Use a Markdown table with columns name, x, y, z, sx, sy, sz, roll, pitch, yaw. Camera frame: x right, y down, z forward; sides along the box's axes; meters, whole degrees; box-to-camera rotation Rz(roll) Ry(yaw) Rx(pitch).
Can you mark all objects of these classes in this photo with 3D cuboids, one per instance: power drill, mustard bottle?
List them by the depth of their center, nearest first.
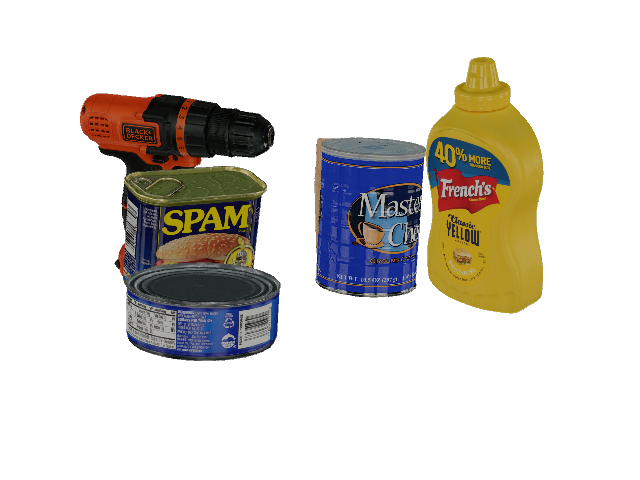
| name | x | y | z | sx | sy | sz | roll | pitch | yaw |
| --- | --- | --- | --- | --- | --- | --- | --- | --- | --- |
| mustard bottle | 0.124 | -0.045 | 0.815 | 0.058 | 0.192 | 0.096 | -23 | 31 | -36 |
| power drill | -0.130 | -0.046 | 1.003 | 0.184 | 0.188 | 0.057 | 9 | 30 | 16 |

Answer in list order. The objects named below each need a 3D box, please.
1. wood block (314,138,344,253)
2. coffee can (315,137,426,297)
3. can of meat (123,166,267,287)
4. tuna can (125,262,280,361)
| name | x | y | z | sx | sy | sz | roll | pitch | yaw |
| --- | --- | --- | --- | --- | --- | --- | --- | --- | --- |
| wood block | 0.039 | -0.065 | 1.519 | 0.091 | 0.090 | 0.206 | 2 | 28 | -3 |
| coffee can | 0.049 | -0.025 | 1.058 | 0.103 | 0.140 | 0.103 | 2 | 14 | -1 |
| can of meat | -0.095 | -0.005 | 0.793 | 0.101 | 0.084 | 0.058 | -6 | 26 | -30 |
| tuna can | -0.066 | 0.039 | 0.597 | 0.086 | 0.034 | 0.086 | 3 | 13 | -1 |
